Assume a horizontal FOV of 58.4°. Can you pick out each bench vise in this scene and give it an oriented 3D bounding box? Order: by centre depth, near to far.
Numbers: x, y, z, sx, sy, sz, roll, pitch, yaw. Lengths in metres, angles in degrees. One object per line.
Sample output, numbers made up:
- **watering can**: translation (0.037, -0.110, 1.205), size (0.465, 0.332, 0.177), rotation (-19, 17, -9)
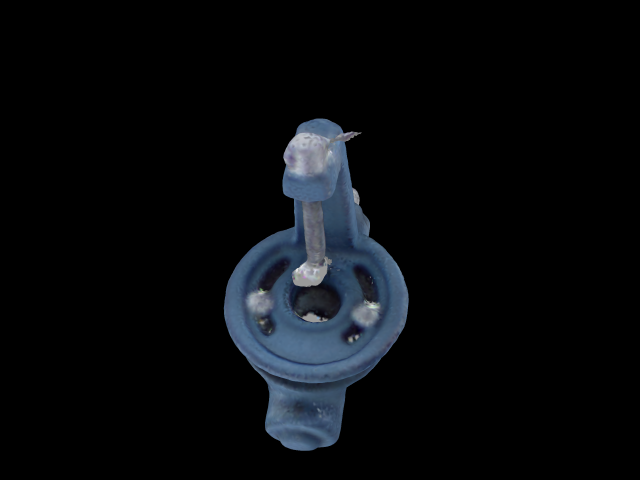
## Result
- **bench vise**: translation (-0.008, 0.002, 0.399), size (0.121, 0.220, 0.207), rotation (-5, 36, -7)
